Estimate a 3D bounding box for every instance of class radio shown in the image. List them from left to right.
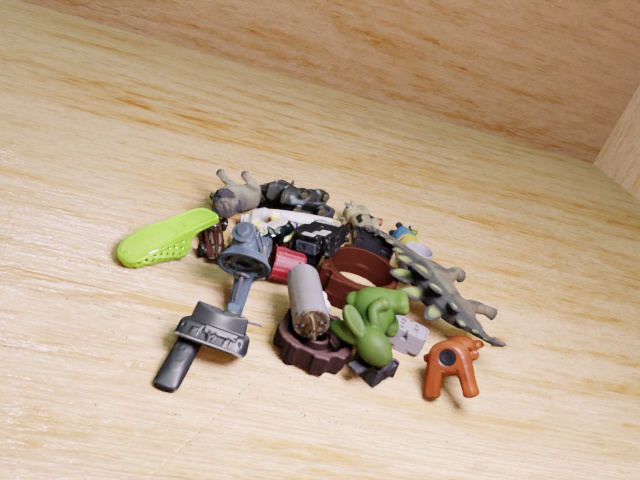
[{"bbox_3d":[-0.075,-0.097,1.632,0.230,0.073,0.131,33,33,22],"label":"radio"}]

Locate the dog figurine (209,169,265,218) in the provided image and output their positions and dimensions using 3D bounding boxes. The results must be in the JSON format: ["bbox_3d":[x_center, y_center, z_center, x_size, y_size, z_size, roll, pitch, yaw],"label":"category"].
[{"bbox_3d":[-0.222,-0.106,1.495,0.172,0.121,0.191,1,27,-18],"label":"dog figurine"}]

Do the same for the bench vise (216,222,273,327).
[{"bbox_3d":[-0.171,0.081,1.207,0.129,0.223,0.240,12,59,-3],"label":"bench vise"}]

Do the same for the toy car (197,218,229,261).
[{"bbox_3d":[-0.277,-0.012,1.394,0.089,0.053,0.202,10,28,-22],"label":"toy car"}]

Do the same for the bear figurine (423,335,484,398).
[{"bbox_3d":[0.302,0.277,1.197,0.120,0.132,0.195,-7,-13,22],"label":"bear figurine"}]

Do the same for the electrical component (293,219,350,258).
[{"bbox_3d":[-0.003,-0.004,1.383,0.115,0.058,0.134,13,26,31],"label":"electrical component"}]

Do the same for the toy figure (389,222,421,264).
[{"bbox_3d":[0.271,0.015,1.638,0.089,0.082,0.180,9,28,-15],"label":"toy figure"}]

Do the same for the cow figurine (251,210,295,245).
[{"bbox_3d":[-0.140,-0.010,1.381,0.167,0.068,0.098,-27,53,-38],"label":"cow figurine"}]

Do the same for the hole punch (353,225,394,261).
[{"bbox_3d":[0.155,0.022,1.530,0.142,0.115,0.092,30,22,18],"label":"hole punch"}]

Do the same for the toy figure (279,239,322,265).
[{"bbox_3d":[-0.072,0.024,1.446,0.155,0.057,0.064,20,23,13],"label":"toy figure"}]

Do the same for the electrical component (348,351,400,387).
[{"bbox_3d":[0.104,0.268,1.134,0.119,0.047,0.075,-15,42,-45],"label":"electrical component"}]

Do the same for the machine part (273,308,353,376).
[{"bbox_3d":[-0.012,0.213,1.155,0.179,0.056,0.179,15,28,-8],"label":"machine part"}]

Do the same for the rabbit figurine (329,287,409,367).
[{"bbox_3d":[0.110,0.180,1.127,0.159,0.121,0.170,21,40,-12],"label":"rabbit figurine"}]

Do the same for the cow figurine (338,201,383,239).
[{"bbox_3d":[0.129,-0.048,1.664,0.127,0.085,0.195,18,29,-15],"label":"cow figurine"}]

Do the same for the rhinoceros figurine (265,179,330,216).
[{"bbox_3d":[-0.062,-0.129,1.547,0.190,0.073,0.112,6,33,-22],"label":"rhinoceros figurine"}]

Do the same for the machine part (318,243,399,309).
[{"bbox_3d":[0.098,0.100,1.384,0.201,0.087,0.201,21,27,5],"label":"machine part"}]

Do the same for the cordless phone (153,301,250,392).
[{"bbox_3d":[-0.221,0.219,1.020,0.147,0.088,0.184,20,40,1],"label":"cordless phone"}]

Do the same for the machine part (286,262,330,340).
[{"bbox_3d":[-0.029,0.128,1.156,0.079,0.079,0.243,10,28,-16],"label":"machine part"}]

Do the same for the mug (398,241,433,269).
[{"bbox_3d":[0.266,0.066,1.518,0.081,0.107,0.109,34,28,24],"label":"mug"}]

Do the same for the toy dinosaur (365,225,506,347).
[{"bbox_3d":[0.283,0.107,1.348,0.198,0.105,0.472,12,25,-42],"label":"toy dinosaur"}]
